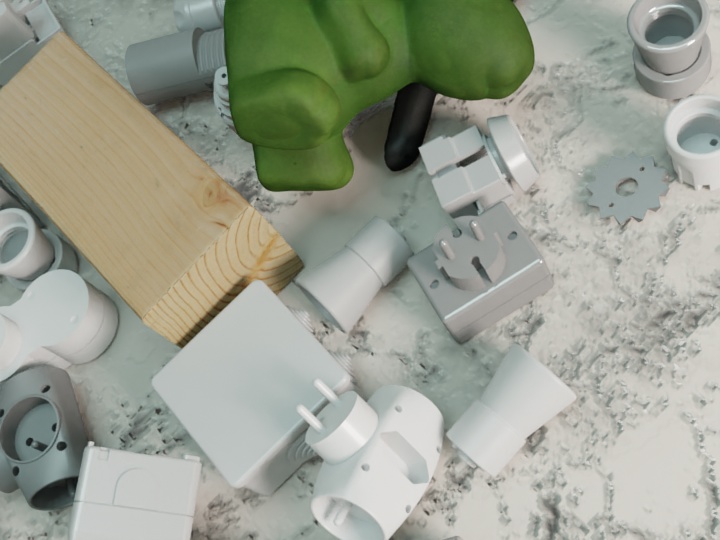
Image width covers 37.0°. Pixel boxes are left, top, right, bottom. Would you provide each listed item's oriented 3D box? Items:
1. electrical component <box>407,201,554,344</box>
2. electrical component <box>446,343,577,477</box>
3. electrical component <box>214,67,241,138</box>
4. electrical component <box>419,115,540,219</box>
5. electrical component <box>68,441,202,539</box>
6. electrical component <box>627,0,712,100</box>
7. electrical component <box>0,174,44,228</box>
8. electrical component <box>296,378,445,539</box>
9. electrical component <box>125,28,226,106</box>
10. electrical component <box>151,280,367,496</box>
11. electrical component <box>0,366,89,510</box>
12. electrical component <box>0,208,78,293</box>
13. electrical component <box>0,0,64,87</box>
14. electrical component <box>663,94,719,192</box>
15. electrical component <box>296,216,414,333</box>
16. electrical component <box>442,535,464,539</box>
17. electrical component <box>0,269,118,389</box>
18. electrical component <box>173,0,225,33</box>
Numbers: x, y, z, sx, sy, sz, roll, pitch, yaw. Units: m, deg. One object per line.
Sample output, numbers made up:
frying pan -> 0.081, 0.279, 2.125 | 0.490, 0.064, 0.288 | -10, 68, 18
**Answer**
electrical component -> 0.063, -0.005, 0.595 | 0.066, 0.076, 0.047 | -32, 61, 4
electrical component -> 0.078, 0.077, 0.575 | 0.065, 0.044, 0.044 | -49, 61, 0
electrical component -> -0.075, -0.111, 0.695 | 0.040, 0.078, 0.040 | -2, 78, 12
electrical component -> 0.072, -0.060, 0.635 | 0.055, 0.048, 0.066 | -27, 61, 15
electrical component -> -0.125, 0.138, 0.595 | 0.062, 0.096, 0.061 | 10, 68, -8
electrical component -> 0.180, -0.130, 0.621 | 0.045, 0.055, 0.045 | -7, 65, 17
electrical component -> -0.283, -0.057, 0.742 | 0.057, 0.078, 0.113 | -44, 61, -6
electrical component -> -0.002, 0.091, 0.565 | 0.043, 0.079, 0.077 | -26, 23, 47
electrical component -> -0.115, -0.143, 0.739 | 0.081, 0.043, 0.043 | -11, 64, 15
electrical component -> -0.057, 0.070, 0.621 | 0.100, 0.048, 0.100 | -44, 61, -3
electrical component -> -0.206, 0.111, 0.659 | 0.079, 0.044, 0.077 | -29, 61, 6
electrical component -> -0.219, -0.010, 0.711 | 0.045, 0.055, 0.045 | -8, 65, 17
electrical component -> -0.267, -0.174, 0.796 | 0.081, 0.064, 0.042 | -36, 59, 2
electrical component -> 0.190, -0.069, 0.595 | 0.040, 0.046, 0.040 | -7, 65, 17
electrical component -> 0.000, 0.000, 0.637 | 0.065, 0.044, 0.044 | -44, 60, -8
electrical component -> 0.041, 0.170, 0.538 | 0.057, 0.058, 0.078 | -37, 58, 4
electrical component -> -0.229, 0.048, 0.678 | 0.138, 0.073, 0.052 | -34, 61, 3
electrical component -> -0.098, -0.183, 0.756 | 0.061, 0.035, 0.035 | -12, 64, 12
